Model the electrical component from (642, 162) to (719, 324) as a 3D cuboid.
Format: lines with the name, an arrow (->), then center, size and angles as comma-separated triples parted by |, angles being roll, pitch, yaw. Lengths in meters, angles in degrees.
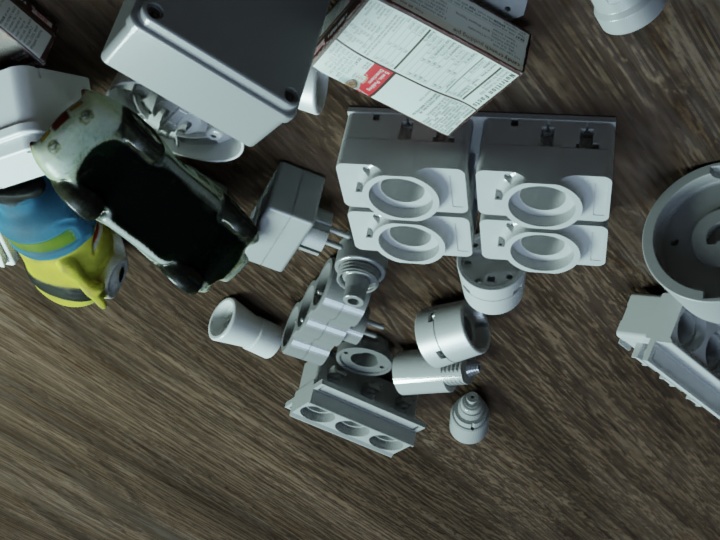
electrical component -> 0.257, -0.014, 0.741 | 0.108, 0.108, 0.060 | -10, 148, 30

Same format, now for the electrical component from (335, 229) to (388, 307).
electrical component -> 0.000, 0.000, 0.884 | 0.043, 0.062, 0.043 | 8, 148, 5

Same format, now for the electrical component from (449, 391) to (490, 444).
electrical component -> 0.112, 0.147, 1.095 | 0.040, 0.040, 0.078 | 8, 147, 7

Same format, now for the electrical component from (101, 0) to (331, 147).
electrical component -> -0.082, -0.148, 0.638 | 0.109, 0.108, 0.056 | 29, 147, -25

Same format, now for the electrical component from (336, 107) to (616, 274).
electrical component -> 0.084, -0.055, 0.772 | 0.186, 0.060, 0.105 | 4, 147, 12

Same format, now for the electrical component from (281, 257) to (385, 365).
electrical component -> -0.015, 0.044, 0.966 | 0.074, 0.052, 0.138 | 20, 146, -13

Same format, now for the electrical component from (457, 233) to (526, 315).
electrical component -> 0.107, 0.004, 0.864 | 0.055, 0.055, 0.047 | 5, 151, 11

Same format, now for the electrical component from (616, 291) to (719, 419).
electrical component -> 0.274, 0.065, 0.891 | 0.121, 0.078, 0.063 | 34, 163, -31

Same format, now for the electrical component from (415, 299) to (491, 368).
electrical component -> 0.083, 0.055, 0.950 | 0.047, 0.055, 0.055 | -18, 137, 33

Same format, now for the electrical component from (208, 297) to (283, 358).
electrical component -> -0.107, 0.058, 1.031 | 0.065, 0.044, 0.044 | 29, 144, -33

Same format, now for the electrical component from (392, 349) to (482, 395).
electrical component -> 0.076, 0.095, 1.024 | 0.081, 0.043, 0.043 | -7, 143, 27

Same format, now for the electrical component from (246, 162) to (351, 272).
electrical component -> -0.045, -0.035, 0.858 | 0.076, 0.047, 0.083 | 20, 147, -13

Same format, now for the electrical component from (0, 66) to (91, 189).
electrical component -> -0.250, -0.098, 0.763 | 0.113, 0.057, 0.078 | -13, 175, 27

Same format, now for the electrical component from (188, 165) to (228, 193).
electrical component -> -0.138, -0.045, 0.857 | 0.081, 0.063, 0.042 | 32, 144, -29

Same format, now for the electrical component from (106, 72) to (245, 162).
electrical component -> -0.123, -0.115, 0.743 | 0.099, 0.064, 0.099 | 8, 148, 5

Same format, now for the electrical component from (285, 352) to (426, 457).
electrical component -> -0.003, 0.136, 1.095 | 0.121, 0.063, 0.079 | 25, 145, -20

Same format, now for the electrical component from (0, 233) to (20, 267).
electrical component -> -0.325, -0.051, 0.913 | 0.062, 0.061, 0.096 | 8, 148, 5

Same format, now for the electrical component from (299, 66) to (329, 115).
electrical component -> -0.052, -0.128, 0.717 | 0.055, 0.045, 0.045 | 7, 148, 8

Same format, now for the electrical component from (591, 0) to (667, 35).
electrical component -> 0.146, -0.163, 0.606 | 0.040, 0.040, 0.046 | -14, 134, 35
